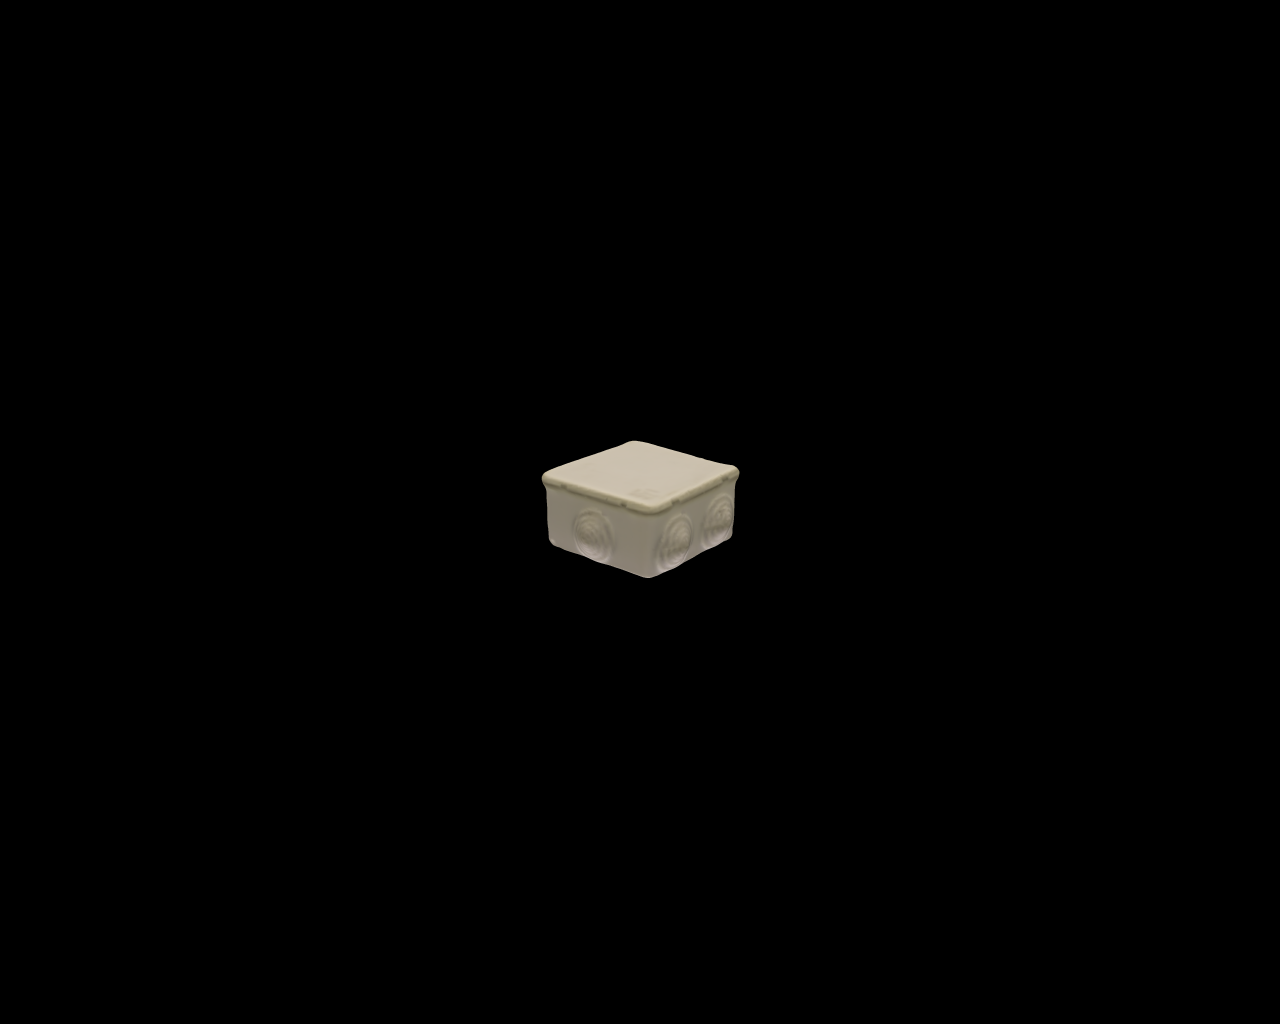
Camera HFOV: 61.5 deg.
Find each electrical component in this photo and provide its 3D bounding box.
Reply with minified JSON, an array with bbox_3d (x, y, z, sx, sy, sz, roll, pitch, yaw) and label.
[{"bbox_3d":[0.001,-0.003,0.650,0.100,0.048,0.100,17,28,37],"label":"electrical component"}]
